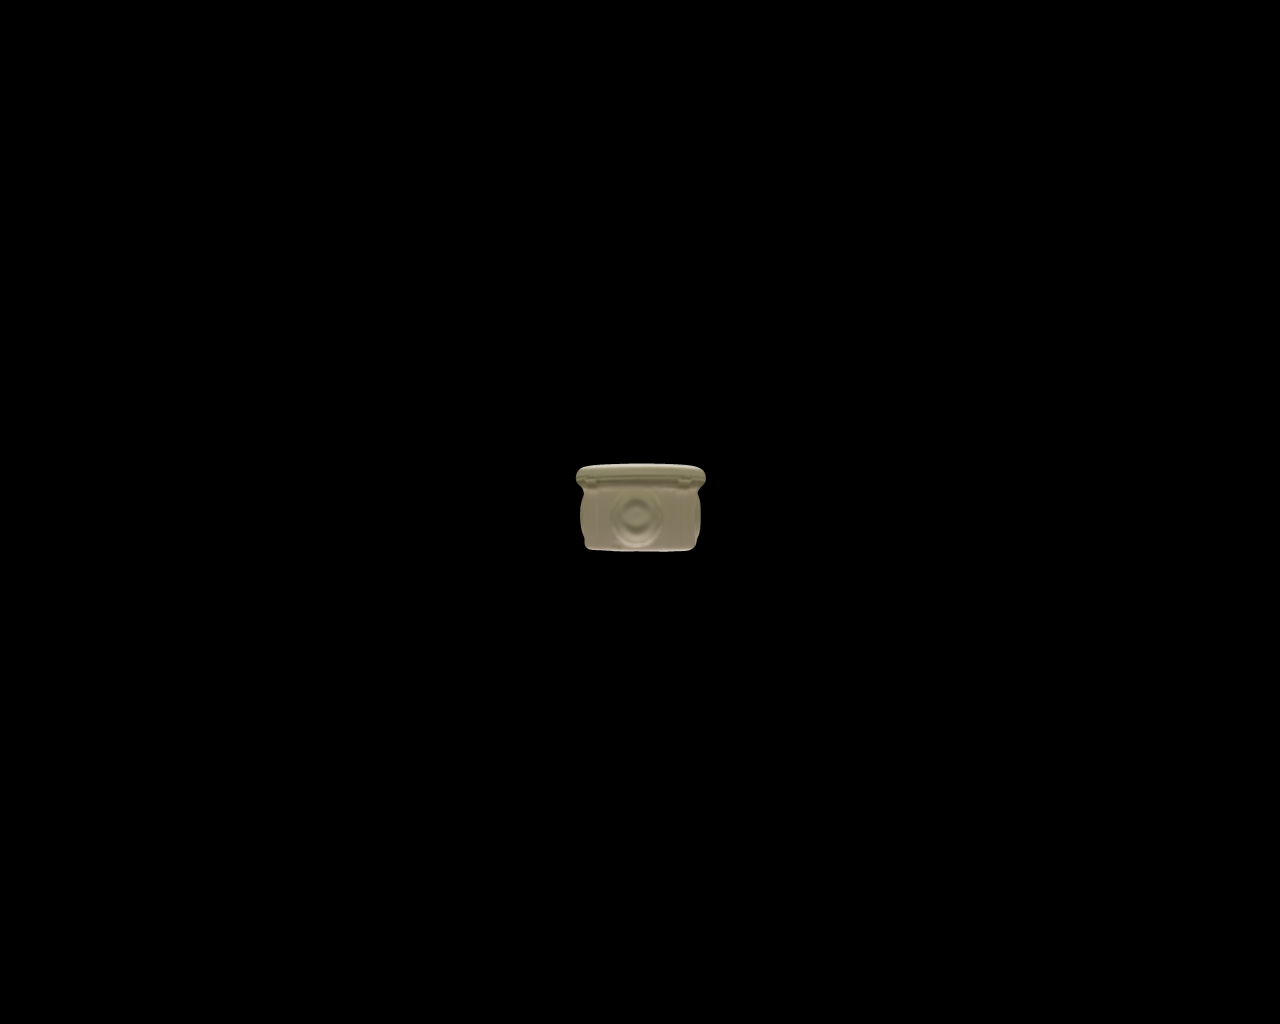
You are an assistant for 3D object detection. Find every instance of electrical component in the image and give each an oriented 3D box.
[{"bbox_3d":[0.001,-0.003,0.650,0.080,0.051,0.080,0,0,0],"label":"electrical component"}]
